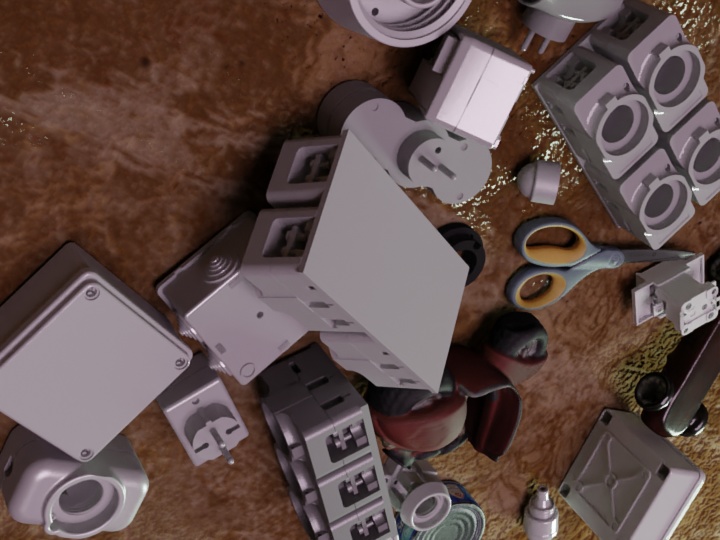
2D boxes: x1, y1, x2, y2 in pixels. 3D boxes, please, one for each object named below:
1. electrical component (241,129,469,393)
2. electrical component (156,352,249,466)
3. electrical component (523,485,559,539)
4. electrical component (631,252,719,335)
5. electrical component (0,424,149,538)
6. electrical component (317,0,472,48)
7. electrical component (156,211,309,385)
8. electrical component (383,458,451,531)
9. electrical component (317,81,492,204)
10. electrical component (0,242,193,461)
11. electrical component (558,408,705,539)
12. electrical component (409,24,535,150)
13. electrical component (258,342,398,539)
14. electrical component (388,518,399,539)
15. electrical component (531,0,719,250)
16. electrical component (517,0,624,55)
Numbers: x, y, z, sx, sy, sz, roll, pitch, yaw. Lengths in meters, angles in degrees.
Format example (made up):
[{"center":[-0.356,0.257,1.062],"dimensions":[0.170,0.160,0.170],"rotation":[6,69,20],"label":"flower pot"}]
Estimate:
[{"center":[0.000,0.000,0.756],"dimensions":[0.186,0.060,0.105],"rotation":[44,54,-47],"label":"electrical component"},{"center":[-0.111,0.113,0.789],"dimensions":[0.047,0.076,0.065],"rotation":[-30,129,-12],"label":"electrical component"},{"center":[0.181,0.241,1.074],"dimensions":[0.035,0.035,0.061],"rotation":[-17,123,-22],"label":"electrical component"},{"center":[0.292,0.023,0.987],"dimensions":[0.081,0.064,0.042],"rotation":[-27,128,-15],"label":"electrical component"},{"center":[-0.204,0.151,0.768],"dimensions":[0.095,0.059,0.053],"rotation":[17,108,-37],"label":"electrical component"},{"center":[0.028,-0.196,0.693],"dimensions":[0.108,0.060,0.108],"rotation":[-15,125,-23],"label":"electrical component"},{"center":[-0.081,0.022,0.766],"dimensions":[0.100,0.048,0.099],"rotation":[-41,131,-9],"label":"electrical component"},{"center":[0.049,0.197,0.952],"dimensions":[0.066,0.055,0.048],"rotation":[15,110,-37],"label":"electrical component"},{"center":[0.041,-0.083,0.762],"dimensions":[0.138,0.073,0.052],"rotation":[18,108,-37],"label":"electrical component"},{"center":[-0.189,0.057,0.721],"dimensions":[0.109,0.056,0.108],"rotation":[-44,131,-1],"label":"electrical component"},{"center":[0.265,0.210,1.057],"dimensions":[0.056,0.108,0.108],"rotation":[14,110,-33],"label":"electrical component"},{"center":[0.073,-0.132,0.749],"dimensions":[0.061,0.096,0.061],"rotation":[23,107,-10],"label":"electrical component"},{"center":[-0.028,0.148,0.852],"dimensions":[0.062,0.089,0.150],"rotation":[-25,128,-16],"label":"electrical component"},{"center":[-0.004,0.240,0.947],"dimensions":[0.062,0.061,0.096],"rotation":[-21,119,-19],"label":"electrical component"},{"center":[0.231,-0.112,0.868],"dimensions":[0.105,0.060,0.186],"rotation":[-43,131,-1],"label":"electrical component"},{"center":[0.142,-0.191,0.776],"dimensions":[0.077,0.043,0.079],"rotation":[-1,131,-38],"label":"electrical component"}]
